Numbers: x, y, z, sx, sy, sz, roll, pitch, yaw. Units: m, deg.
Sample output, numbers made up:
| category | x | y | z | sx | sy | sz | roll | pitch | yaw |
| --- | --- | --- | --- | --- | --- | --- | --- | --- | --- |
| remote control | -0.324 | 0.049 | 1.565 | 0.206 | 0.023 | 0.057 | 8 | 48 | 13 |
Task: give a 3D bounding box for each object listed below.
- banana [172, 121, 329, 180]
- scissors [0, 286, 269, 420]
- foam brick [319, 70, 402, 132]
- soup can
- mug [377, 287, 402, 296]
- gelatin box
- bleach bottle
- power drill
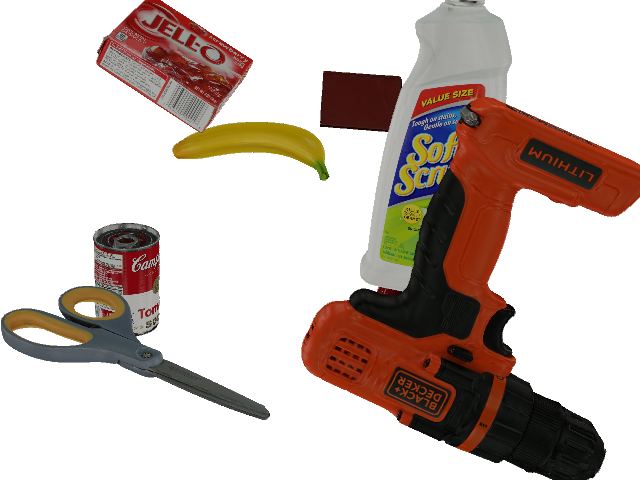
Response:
| category | x | y | z | sx | sy | sz | roll | pitch | yaw |
| --- | --- | --- | --- | --- | --- | --- | --- | --- | --- |
| banana | -0.077 | -0.115 | 1.273 | 0.198 | 0.037 | 0.069 | 8 | 40 | 16 |
| scissors | -0.115 | 0.070 | 0.716 | 0.202 | 0.016 | 0.096 | 12 | 28 | 13 |
| foam brick | 0.039 | -0.134 | 1.032 | 0.078 | 0.051 | 0.053 | 5 | 13 | 2 |
| soup can | -0.203 | 0.041 | 1.117 | 0.068 | 0.102 | 0.068 | 3 | 23 | -1 |
| mug | 0.109 | 0.077 | 1.010 | 0.117 | 0.081 | 0.093 | -29 | 44 | -31 |
| gelatin box | -0.100 | -0.125 | 0.742 | 0.089 | 0.030 | 0.073 | 33 | 39 | -5 |
| bleach bottle | 0.093 | -0.083 | 0.848 | 0.103 | 0.251 | 0.068 | 10 | 22 | 14 |
| power drill | 0.105 | 0.030 | 0.589 | 0.184 | 0.188 | 0.057 | 24 | 12 | -5 |
